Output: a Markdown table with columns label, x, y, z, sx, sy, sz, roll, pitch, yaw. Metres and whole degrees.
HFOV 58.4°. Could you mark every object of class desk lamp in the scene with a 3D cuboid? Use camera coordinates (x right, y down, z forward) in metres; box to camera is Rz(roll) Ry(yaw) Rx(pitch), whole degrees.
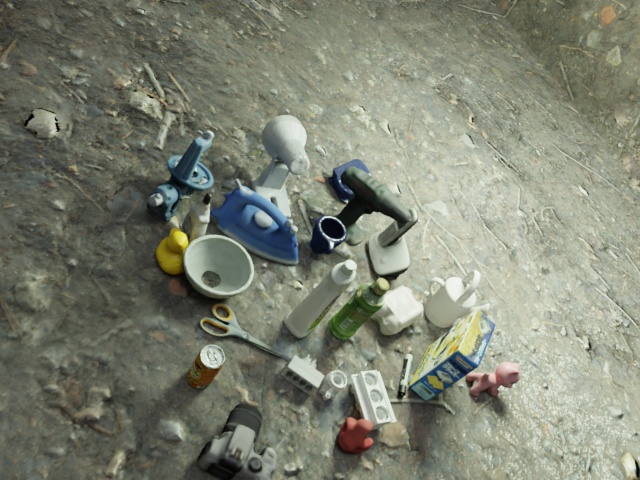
| label | x | y | z | sx | sy | sz | roll | pitch | yaw |
| --- | --- | --- | --- | --- | --- | --- | --- | --- | --- |
| desk lamp | -0.100 | -0.198 | 1.545 | 0.118 | 0.213 | 0.203 | 4 | 53 | -28 |

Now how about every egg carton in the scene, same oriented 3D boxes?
| label | x | y | z | sx | sy | sz | roll | pitch | yaw |
| --- | --- | --- | --- | --- | --- | --- | --- | --- | --- |
| egg carton | 0.203 | 0.186 | 1.520 | 0.151 | 0.069 | 0.107 | -23 | 69 | -41 |

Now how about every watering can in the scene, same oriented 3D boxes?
| label | x | y | z | sx | sy | sz | roll | pitch | yaw |
| --- | --- | --- | --- | --- | --- | --- | --- | --- | --- |
| watering can | 0.382 | 0.154 | 1.564 | 0.173 | 0.194 | 0.101 | 18 | 48 | -17 |

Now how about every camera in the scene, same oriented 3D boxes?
| label | x | y | z | sx | sy | sz | roll | pitch | yaw |
| --- | --- | --- | --- | --- | --- | --- | --- | --- | --- |
| camera | -0.144 | 0.398 | 1.118 | 0.143 | 0.100 | 0.137 | 28 | 45 | -8 |

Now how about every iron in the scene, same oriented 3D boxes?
| label | x | y | z | sx | sy | sz | roll | pitch | yaw |
| --- | --- | --- | --- | --- | --- | --- | --- | --- | --- |
| iron | -0.139 | -0.046 | 1.449 | 0.258 | 0.141 | 0.119 | 33 | 45 | -4 |

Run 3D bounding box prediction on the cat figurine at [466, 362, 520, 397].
| label | x | y | z | sx | sy | sz | roll | pitch | yaw |
| --- | --- | --- | --- | --- | --- | --- | --- | --- | --- |
| cat figurine | 0.469 | 0.360 | 1.506 | 0.128 | 0.117 | 0.067 | 5 | 53 | -28 |

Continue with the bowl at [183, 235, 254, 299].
| label | x | y | z | sx | sy | sz | roll | pitch | yaw |
| --- | --- | --- | --- | --- | --- | --- | --- | --- | --- |
| bowl | -0.243 | 0.074 | 1.337 | 0.168 | 0.074 | 0.167 | 17 | 48 | -19 |

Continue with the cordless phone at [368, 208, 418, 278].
| label | x | y | z | sx | sy | sz | roll | pitch | yaw |
| --- | --- | --- | --- | --- | --- | --- | --- | --- | --- |
| cordless phone | 0.217 | 0.008 | 1.589 | 0.094 | 0.185 | 0.147 | 7 | 52 | -26 |

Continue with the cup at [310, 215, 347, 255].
| label | x | y | z | sx | sy | sz | roll | pitch | yaw |
| --- | --- | --- | --- | --- | --- | --- | --- | --- | --- |
| cup | 0.014 | 0.005 | 1.533 | 0.092 | 0.095 | 0.117 | 16 | 48 | -19 |

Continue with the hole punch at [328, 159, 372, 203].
| label | x | y | z | sx | sy | sz | roll | pitch | yaw |
| --- | --- | --- | --- | --- | --- | --- | --- | --- | --- |
| hole punch | 0.094 | -0.181 | 1.734 | 0.101 | 0.091 | 0.108 | -15 | 64 | -38 |

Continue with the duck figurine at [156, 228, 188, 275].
| label | x | y | z | sx | sy | sz | roll | pitch | yaw |
| --- | --- | --- | --- | --- | --- | --- | --- | --- | --- |
| duck figurine | -0.331 | 0.021 | 1.319 | 0.078 | 0.086 | 0.104 | 4 | 53 | -28 |

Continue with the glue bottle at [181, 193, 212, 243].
| label | x | y | z | sx | sy | sz | roll | pitch | yaw |
| --- | --- | --- | --- | --- | --- | --- | --- | --- | --- |
| glue bottle | -0.284 | -0.052 | 1.344 | 0.037 | 0.173 | 0.078 | -2 | 56 | -32 |

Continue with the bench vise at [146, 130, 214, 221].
| label | x | y | z | sx | sy | sz | roll | pitch | yaw |
| --- | --- | --- | --- | --- | --- | --- | --- | --- | --- |
| bench vise | -0.318 | -0.151 | 1.370 | 0.122 | 0.219 | 0.207 | 25 | 46 | -11 |

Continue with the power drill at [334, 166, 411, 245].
| label | x | y | z | sx | sy | sz | roll | pitch | yaw |
| --- | --- | --- | --- | --- | --- | --- | --- | --- | --- |
| power drill | 0.128 | -0.083 | 1.592 | 0.229 | 0.208 | 0.076 | 48 | 46 | 12 |

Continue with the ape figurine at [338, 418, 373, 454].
| label | x | y | z | sx | sy | sz | roll | pitch | yaw |
| --- | --- | --- | --- | --- | --- | --- | --- | --- | --- |
| ape figurine | 0.083 | 0.419 | 1.244 | 0.076 | 0.092 | 0.077 | -11 | 61 | -36 |
